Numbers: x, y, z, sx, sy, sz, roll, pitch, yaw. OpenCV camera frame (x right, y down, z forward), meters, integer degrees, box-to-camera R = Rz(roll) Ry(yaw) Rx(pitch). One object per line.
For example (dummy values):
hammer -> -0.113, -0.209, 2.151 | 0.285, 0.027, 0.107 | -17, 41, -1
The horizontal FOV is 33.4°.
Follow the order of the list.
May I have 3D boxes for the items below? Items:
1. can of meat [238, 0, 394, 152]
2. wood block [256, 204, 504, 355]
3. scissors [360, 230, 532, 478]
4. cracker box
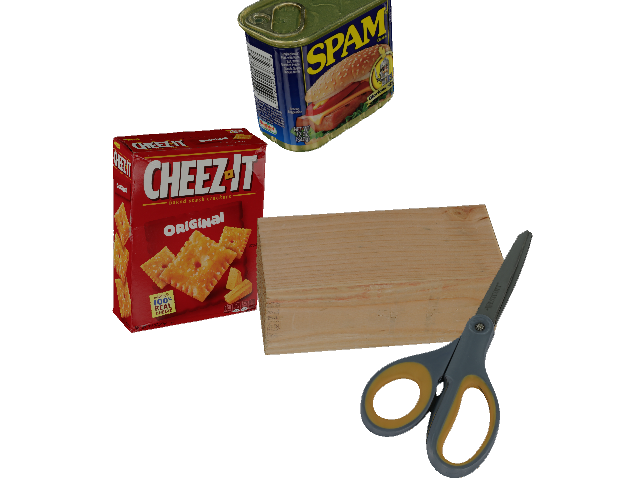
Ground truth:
can of meat -> 0.002, -0.116, 0.681 | 0.102, 0.084, 0.058 | -34, 48, -29
wood block -> 0.049, 0.035, 0.946 | 0.206, 0.091, 0.090 | -4, -44, -7
scissors -> 0.084, 0.063, 0.704 | 0.096, 0.201, 0.016 | 7, -40, 9
cracker box -> -0.150, -0.013, 1.219 | 0.163, 0.214, 0.072 | -8, 25, -29
